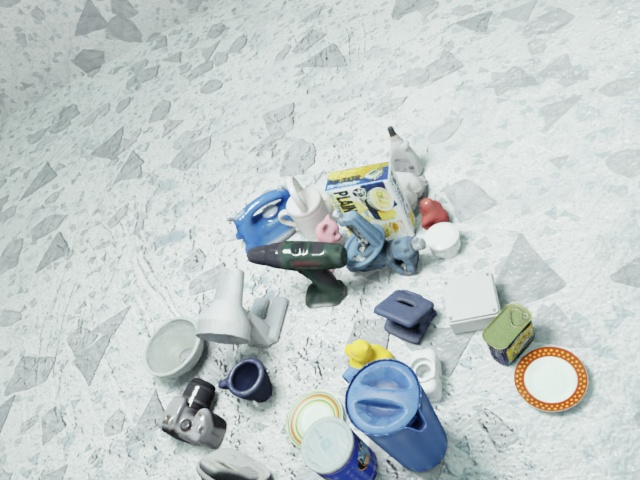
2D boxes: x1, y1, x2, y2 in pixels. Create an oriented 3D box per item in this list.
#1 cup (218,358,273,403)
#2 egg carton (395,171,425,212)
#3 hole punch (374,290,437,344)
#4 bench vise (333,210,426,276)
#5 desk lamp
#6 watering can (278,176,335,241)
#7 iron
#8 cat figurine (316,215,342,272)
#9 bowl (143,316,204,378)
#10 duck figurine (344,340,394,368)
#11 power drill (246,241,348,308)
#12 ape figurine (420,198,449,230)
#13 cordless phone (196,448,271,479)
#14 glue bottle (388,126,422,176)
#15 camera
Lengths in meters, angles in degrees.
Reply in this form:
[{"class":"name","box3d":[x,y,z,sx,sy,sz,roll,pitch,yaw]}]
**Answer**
[{"class":"cup","box3d":[-0.159,0.328,1.284,0.117,0.095,0.091,-18,47,14]},{"class":"egg carton","box3d":[0.194,-0.126,1.492,0.149,0.070,0.107,8,58,34]},{"class":"hole punch","box3d":[0.185,0.154,1.245,0.108,0.091,0.101,19,64,38]},{"class":"bench vise","box3d":[0.130,-0.009,1.321,0.207,0.220,0.121,-18,47,14]},{"class":"desk lamp","box3d":[-0.186,0.174,1.344,0.117,0.214,0.203,-5,51,25]},{"class":"watering can","box3d":[-0.031,-0.095,1.500,0.173,0.195,0.100,-37,45,-4]},{"class":"iron","box3d":[-0.131,-0.082,1.582,0.258,0.142,0.118,-37,45,-4]},{"class":"cat figurine","box3d":[0.013,0.005,1.446,0.067,0.118,0.128,18,63,38]},{"class":"bowl","box3d":[-0.356,0.282,1.445,0.167,0.075,0.167,-15,48,17]},{"class":"duck figurine","box3d":[0.100,0.245,1.218,0.104,0.086,0.077,2,55,30]},{"class":"power drill","box3d":[-0.031,0.075,1.347,0.229,0.209,0.075,-10,49,22]},{"class":"ape figurine","box3d":[0.269,-0.069,1.387,0.078,0.092,0.075,-47,47,-14]},{"class":"cordless phone","box3d":[-0.196,0.451,1.136,0.147,0.186,0.094,12,60,35]},{"class":"glue bottle","box3d":[0.210,-0.233,1.500,0.078,0.174,0.037,-2,53,28]},{"class":"camera","box3d":[-0.284,0.386,1.299,0.142,0.101,0.137,3,55,31]}]
